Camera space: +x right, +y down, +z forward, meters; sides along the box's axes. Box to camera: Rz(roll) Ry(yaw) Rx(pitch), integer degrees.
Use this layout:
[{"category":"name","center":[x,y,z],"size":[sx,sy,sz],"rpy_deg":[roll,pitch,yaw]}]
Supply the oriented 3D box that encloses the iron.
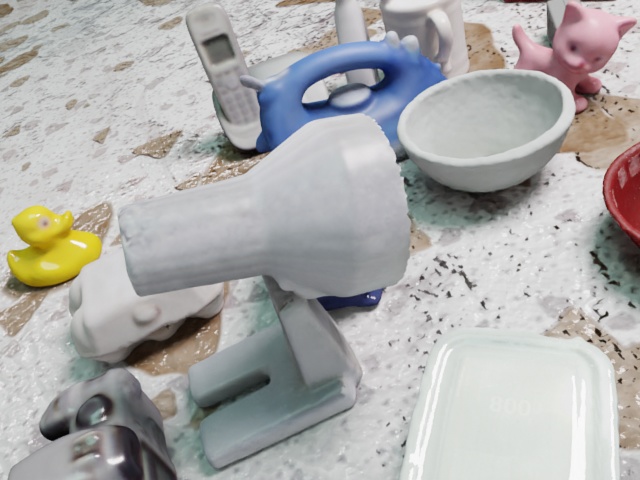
[{"category":"iron","center":[0.041,-0.163,0.647],"size":[0.258,0.142,0.118],"rpy_deg":[-22,40,-2]}]

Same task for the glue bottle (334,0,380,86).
[{"category":"glue bottle","center":[0.042,-0.265,0.734],"size":[0.037,0.173,0.078],"rpy_deg":[-8,42,16]}]

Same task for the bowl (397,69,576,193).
[{"category":"bowl","center":[0.166,-0.099,0.576],"size":[0.167,0.075,0.167],"rpy_deg":[-12,41,11]}]

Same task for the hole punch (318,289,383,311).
[{"category":"hole punch","center":[0.005,0.002,0.520],"size":[0.101,0.091,0.108],"rpy_deg":[-11,41,12]}]

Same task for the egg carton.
[{"category":"egg carton","center":[-0.168,0.052,0.554],"size":[0.150,0.069,0.107],"rpy_deg":[-27,41,-7]}]

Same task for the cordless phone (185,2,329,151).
[{"category":"cordless phone","center":[-0.077,-0.217,0.722],"size":[0.147,0.185,0.094],"rpy_deg":[-24,40,-3]}]

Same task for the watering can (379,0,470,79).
[{"category":"watering can","center":[0.121,-0.296,0.718],"size":[0.101,0.194,0.172],"rpy_deg":[-36,42,-16]}]

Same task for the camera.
[{"category":"camera","center":[-0.180,0.176,0.399],"size":[0.137,0.101,0.143],"rpy_deg":[-26,41,-5]}]

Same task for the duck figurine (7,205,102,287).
[{"category":"duck figurine","center":[-0.320,0.000,0.663],"size":[0.104,0.086,0.077],"rpy_deg":[-19,40,2]}]

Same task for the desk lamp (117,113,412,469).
[{"category":"desk lamp","center":[-0.031,0.036,0.403],"size":[0.203,0.214,0.117],"rpy_deg":[-26,41,-5]}]

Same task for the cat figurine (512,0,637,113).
[{"category":"cat figurine","center":[0.264,-0.206,0.619],"size":[0.127,0.118,0.067],"rpy_deg":[23,57,39]}]
